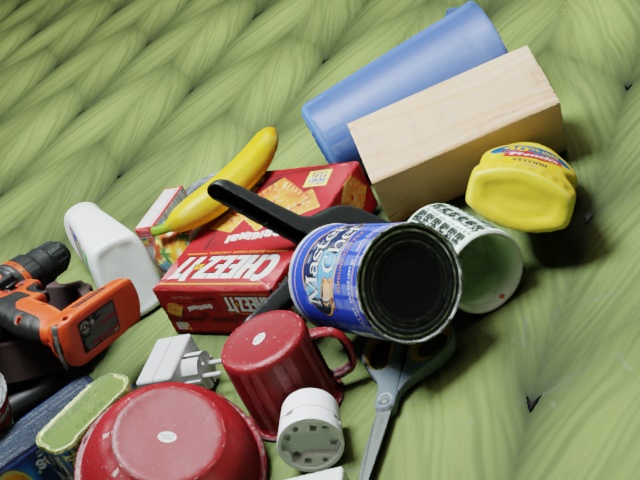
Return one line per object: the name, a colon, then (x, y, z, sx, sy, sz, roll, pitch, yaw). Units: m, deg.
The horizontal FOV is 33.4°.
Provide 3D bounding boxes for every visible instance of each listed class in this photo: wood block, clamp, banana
wood block: (0.147, -0.110, 1.137, 0.206, 0.090, 0.090, -23, 56, 5)
clamp: (-0.007, 0.001, 1.050, 0.209, 0.036, 0.164, -10, 66, -27)
clamp: (-0.350, 0.187, 1.126, 0.120, 0.039, 0.171, -9, 32, 34)
banana: (-0.104, -0.068, 1.195, 0.197, 0.037, 0.070, -42, 37, -25)

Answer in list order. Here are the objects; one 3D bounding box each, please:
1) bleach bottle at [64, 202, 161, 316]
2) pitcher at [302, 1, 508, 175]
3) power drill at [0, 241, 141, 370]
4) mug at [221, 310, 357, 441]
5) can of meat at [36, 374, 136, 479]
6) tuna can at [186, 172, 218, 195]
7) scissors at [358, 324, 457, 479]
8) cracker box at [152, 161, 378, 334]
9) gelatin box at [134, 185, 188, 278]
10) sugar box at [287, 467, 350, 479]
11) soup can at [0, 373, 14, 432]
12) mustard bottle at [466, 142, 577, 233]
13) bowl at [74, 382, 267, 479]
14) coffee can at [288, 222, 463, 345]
bleach bottle: (-0.263, 0.014, 1.296, 0.068, 0.102, 0.251, -26, 21, -16)
pitcher: (0.110, -0.159, 1.251, 0.243, 0.145, 0.149, -29, 17, 2)
power drill: (-0.280, 0.063, 1.107, 0.188, 0.057, 0.184, 7, 33, 33)
mug: (-0.025, 0.113, 0.945, 0.117, 0.081, 0.093, -20, 29, 10)
can of meat: (-0.194, 0.182, 0.962, 0.058, 0.084, 0.102, 5, 41, 44)
tuna can: (-0.133, -0.050, 1.343, 0.086, 0.033, 0.086, -19, 30, 11)
scissors: (0.075, 0.131, 0.906, 0.096, 0.016, 0.201, -19, 30, 13)
cracker box: (-0.056, 0.006, 1.154, 0.164, 0.072, 0.213, -3, 37, 36)
gelatin box: (-0.177, -0.011, 1.273, 0.030, 0.073, 0.089, -9, 33, 28)
sugar box: (-0.024, 0.246, 0.766, 0.093, 0.048, 0.176, -18, 31, 15)
soup can: (-0.335, 0.173, 1.038, 0.068, 0.102, 0.068, 4, 53, -6)
mustard bottle: (0.200, -0.058, 1.034, 0.096, 0.058, 0.191, 13, 17, 11)
bowl: (-0.123, 0.173, 0.876, 0.162, 0.055, 0.162, 2, 49, -3)
coffee can: (0.046, 0.036, 0.945, 0.102, 0.103, 0.140, -37, 15, -20)
